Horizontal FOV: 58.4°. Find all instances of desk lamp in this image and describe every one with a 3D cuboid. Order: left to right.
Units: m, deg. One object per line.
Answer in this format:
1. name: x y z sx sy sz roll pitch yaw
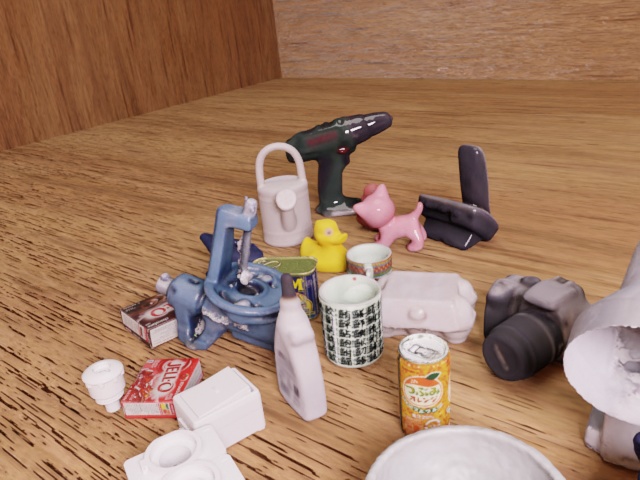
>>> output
1. desk lamp: 0.303 0.112 0.529 0.117 0.214 0.204 10 28 32

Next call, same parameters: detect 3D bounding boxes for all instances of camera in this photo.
1. camera: 0.252 0.103 0.703 0.137 0.101 0.142 -21 28 -31

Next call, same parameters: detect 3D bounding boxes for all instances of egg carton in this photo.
1. egg carton: 0.140 0.092 0.793 0.150 0.069 0.107 1 25 17

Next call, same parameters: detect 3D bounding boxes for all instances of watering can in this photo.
1. watering can: -0.068 -0.090 1.106 0.101 0.194 0.172 -18 26 -25

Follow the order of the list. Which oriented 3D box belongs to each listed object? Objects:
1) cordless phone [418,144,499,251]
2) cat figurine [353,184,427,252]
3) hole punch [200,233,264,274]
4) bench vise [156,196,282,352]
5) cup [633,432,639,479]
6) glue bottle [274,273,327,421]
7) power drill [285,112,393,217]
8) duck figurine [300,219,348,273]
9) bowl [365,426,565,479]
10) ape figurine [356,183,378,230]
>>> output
1. cordless phone: 0.247 -0.089 1.038 0.094 0.185 0.147 -25 30 -37
2. cat figurine: 0.128 -0.044 1.047 0.127 0.118 0.067 0 24 13
3. hole punch: -0.148 0.028 0.984 0.101 0.091 0.108 -15 25 -20
4. bench vise: -0.133 0.052 0.765 0.207 0.220 0.121 -5 24 3
5. cup: 0.282 0.217 0.443 0.092 0.095 0.117 -11 24 -10
6. glue bottle: -0.027 0.116 0.650 0.037 0.173 0.077 -18 26 -24
7. power drill: 0.046 -0.161 1.221 0.229 0.209 0.075 -6 24 1
8. duck figurine: 0.009 0.004 1.008 0.104 0.086 0.078 13 30 37
9. bowl: 0.120 0.235 0.467 0.167 0.075 0.167 -5 24 2
10. ape figurine: 0.107 -0.070 1.144 0.078 0.092 0.076 -12 24 -13
